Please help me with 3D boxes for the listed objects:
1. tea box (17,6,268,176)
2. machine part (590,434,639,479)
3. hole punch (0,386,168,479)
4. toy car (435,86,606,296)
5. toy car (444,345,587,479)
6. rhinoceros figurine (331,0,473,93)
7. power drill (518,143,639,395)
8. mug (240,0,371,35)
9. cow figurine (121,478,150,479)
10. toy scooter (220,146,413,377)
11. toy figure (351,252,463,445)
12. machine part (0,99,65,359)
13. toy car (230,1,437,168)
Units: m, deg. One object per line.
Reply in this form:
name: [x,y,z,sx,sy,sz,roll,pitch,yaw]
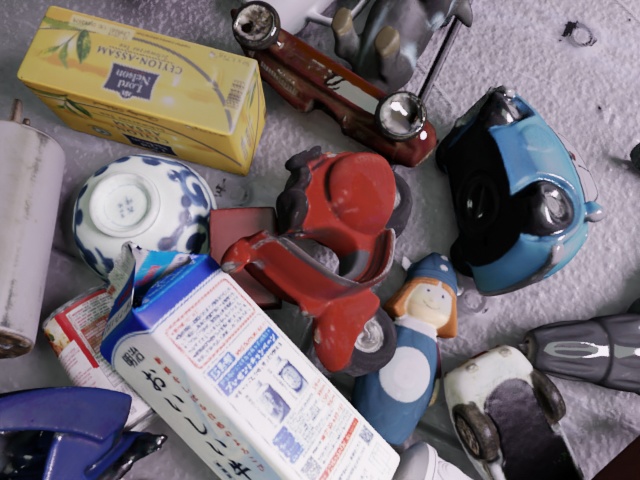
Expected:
tea box: [-0.135,-0.117,0.441,0.170,0.098,0.068,14,77,4]
machine part: [0.262,0.230,0.337,0.201,0.087,0.201,-28,91,-20]
hole punch: [-0.183,0.125,0.323,0.142,0.116,0.092,-23,95,30]
toy car: [0.164,-0.037,0.431,0.103,0.109,0.161,3,65,-23]
toy car: [0.157,0.176,0.390,0.073,0.056,0.201,-24,89,-12]
rhinoceros figurine: [0.094,-0.209,0.460,0.073,0.112,0.190,37,93,35]
power drill: [0.282,0.022,0.422,0.232,0.086,0.207,12,74,1]
mug: [-0.012,-0.229,0.482,0.109,0.081,0.107,40,93,1]
cow figurine: [-0.200,0.212,0.366,0.167,0.098,0.068,-31,86,-7]
toy scooter: [-0.001,-0.001,0.392,0.135,0.075,0.184,23,58,-24]
toy figure: [0.073,0.078,0.420,0.064,0.058,0.154,31,75,-26]
machine part: [-0.243,-0.002,0.404,0.079,0.079,0.243,-5,63,-2]
toy car: [0.006,-0.124,0.446,0.202,0.089,0.053,33,93,7]
